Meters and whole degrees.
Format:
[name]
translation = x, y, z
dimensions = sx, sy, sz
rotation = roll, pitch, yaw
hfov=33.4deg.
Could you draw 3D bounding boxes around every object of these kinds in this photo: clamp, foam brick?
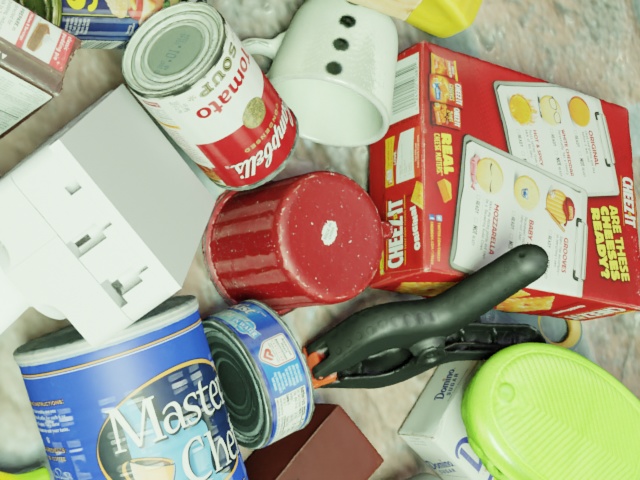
[clamp]
translation = 0.073, 0.055, 0.695
dimensions = 0.171, 0.120, 0.039
rotation = -13, 48, -9
[foam brick]
translation = -0.010, 0.147, 0.675
dimensions = 0.078, 0.051, 0.053
rotation = -45, 108, -30

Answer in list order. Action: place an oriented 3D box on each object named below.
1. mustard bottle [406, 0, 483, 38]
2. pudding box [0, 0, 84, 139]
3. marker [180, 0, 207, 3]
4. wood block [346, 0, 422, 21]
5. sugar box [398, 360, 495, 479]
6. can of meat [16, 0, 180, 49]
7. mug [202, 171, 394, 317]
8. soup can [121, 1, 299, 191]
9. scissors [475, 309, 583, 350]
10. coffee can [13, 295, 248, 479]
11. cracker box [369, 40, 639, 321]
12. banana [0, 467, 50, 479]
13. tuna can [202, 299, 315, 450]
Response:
[mustard bottle]
translation = 0.099, -0.252, 0.792
dimensions = 0.096, 0.058, 0.191
rotation = 31, 68, -21
[pudding box]
translation = -0.187, -0.092, 0.544
dimensions = 0.090, 0.114, 0.039
rotation = 28, 65, -29
[marker]
translation = -0.081, -0.150, 0.680
dimensions = 0.020, 0.020, 0.121
rotation = 5, 82, -34
[wood block]
translation = -0.017, -0.216, 0.629
dimensions = 0.205, 0.090, 0.091
rotation = 11, 47, -34
[sugar box]
translation = 0.144, 0.161, 0.782
dimensions = 0.176, 0.048, 0.093
rotation = 47, 61, -22
[can of meat]
translation = -0.134, -0.161, 0.624
dimensions = 0.083, 0.058, 0.102
rotation = -7, 89, -38
[mug]
translation = -0.004, 0.001, 0.677
dimensions = 0.117, 0.082, 0.093
rotation = -4, 87, -35
[soup can]
translation = -0.063, -0.084, 0.631
dimensions = 0.102, 0.069, 0.068
rotation = 51, 55, -53
[scissors]
translation = 0.138, 0.048, 0.810
dimensions = 0.201, 0.016, 0.096
rotation = 49, 59, -20
[coffee can]
translation = -0.098, 0.112, 0.587
dimensions = 0.102, 0.103, 0.140
rotation = -19, 95, -35
[cracker box]
translation = 0.136, -0.034, 0.778
dimensions = 0.213, 0.072, 0.164
rotation = 11, 72, -34
[banana]
translation = -0.226, 0.079, 0.545
dimensions = 0.197, 0.037, 0.069
rotation = 54, 46, -18
[tuna can]
translation = -0.042, 0.081, 0.639
dimensions = 0.033, 0.086, 0.086
rotation = -22, 97, -33
